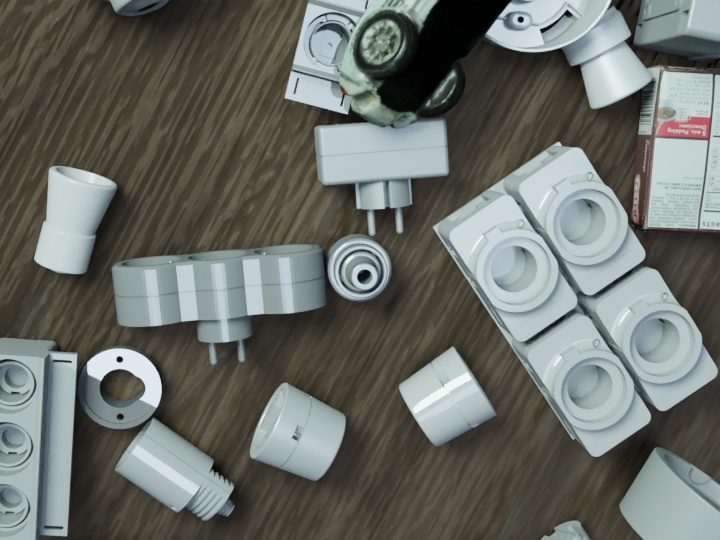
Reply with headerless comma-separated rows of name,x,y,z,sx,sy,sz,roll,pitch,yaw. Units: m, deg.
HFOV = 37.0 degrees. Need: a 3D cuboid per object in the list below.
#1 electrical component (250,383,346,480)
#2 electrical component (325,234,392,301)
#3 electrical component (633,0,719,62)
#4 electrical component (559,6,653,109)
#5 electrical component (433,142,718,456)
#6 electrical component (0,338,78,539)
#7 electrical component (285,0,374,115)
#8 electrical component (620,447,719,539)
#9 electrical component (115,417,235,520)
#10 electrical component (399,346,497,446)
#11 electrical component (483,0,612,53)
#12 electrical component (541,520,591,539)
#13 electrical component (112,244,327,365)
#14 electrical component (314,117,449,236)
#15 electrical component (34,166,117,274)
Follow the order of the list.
electrical component,-0.041,0.111,0.730,0.047,0.055,0.055,26,95,-13
electrical component,0.000,0.000,0.714,0.043,0.062,0.043,-1,98,-6
electrical component,0.225,-0.193,0.686,0.056,0.108,0.108,10,97,-4
electrical component,0.163,-0.142,0.719,0.045,0.045,0.055,-29,99,-1
electrical component,0.148,0.021,0.732,0.105,0.060,0.186,-34,100,0
electrical component,-0.227,0.109,0.706,0.079,0.063,0.121,4,98,-6
electrical component,-0.019,-0.144,0.690,0.042,0.064,0.081,14,96,-6
electrical component,0.230,0.180,0.743,0.108,0.108,0.060,33,100,-9
electrical component,-0.120,0.141,0.731,0.081,0.043,0.043,37,93,-10
electrical component,0.059,0.088,0.737,0.047,0.055,0.055,-33,100,3
electrical component,0.109,-0.190,0.696,0.099,0.064,0.099,-1,98,-6
electrical component,0.155,0.209,0.771,0.040,0.040,0.046,-31,94,-1
electrical component,-0.091,0.026,0.713,0.138,0.052,0.073,-5,99,-6
electrical component,0.015,-0.061,0.714,0.083,0.047,0.075,-5,99,-5
electrical component,-0.188,-0.030,0.702,0.044,0.044,0.065,16,101,-8
